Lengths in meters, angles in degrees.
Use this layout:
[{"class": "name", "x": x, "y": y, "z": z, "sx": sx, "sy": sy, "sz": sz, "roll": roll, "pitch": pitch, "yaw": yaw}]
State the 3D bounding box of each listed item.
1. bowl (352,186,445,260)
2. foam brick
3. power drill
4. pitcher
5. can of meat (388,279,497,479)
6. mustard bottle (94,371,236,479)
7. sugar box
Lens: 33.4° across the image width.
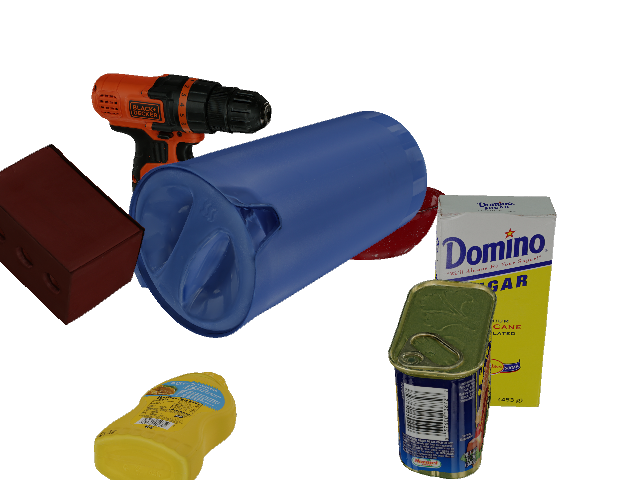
[{"class": "bowl", "x": 0.047, "y": -0.018, "z": 1.081, "sx": 0.162, "sy": 0.055, "sz": 0.162, "roll": -2, "pitch": 14, "yaw": 0}, {"class": "foam brick", "x": -0.145, "y": -0.003, "z": 0.590, "sx": 0.051, "sy": 0.078, "sz": 0.053, "roll": -38, "pitch": -19, "yaw": -37}, {"class": "power drill", "x": -0.132, "y": -0.073, "z": 1.058, "sx": 0.185, "sy": 0.188, "sz": 0.057, "roll": 10, "pitch": 30, "yaw": 20}, {"class": "pitcher", "x": -0.031, "y": -0.024, "z": 0.862, "sx": 0.149, "sy": 0.145, "sz": 0.242, "roll": 31, "pitch": 36, "yaw": 29}, {"class": "can of meat", "x": 0.079, "y": 0.087, "z": 0.675, "sx": 0.057, "sy": 0.084, "sz": 0.102, "roll": 4, "pitch": 30, "yaw": 14}, {"class": "mustard bottle", "x": -0.136, "y": 0.175, "z": 1.041, "sx": 0.096, "sy": 0.058, "sz": 0.191, "roll": 6, "pitch": 18, "yaw": 16}, {"class": "sugar box", "x": 0.140, "y": 0.051, "z": 0.880, "sx": 0.093, "sy": 0.176, "sz": 0.048, "roll": 1, "pitch": 25, "yaw": 4}]
